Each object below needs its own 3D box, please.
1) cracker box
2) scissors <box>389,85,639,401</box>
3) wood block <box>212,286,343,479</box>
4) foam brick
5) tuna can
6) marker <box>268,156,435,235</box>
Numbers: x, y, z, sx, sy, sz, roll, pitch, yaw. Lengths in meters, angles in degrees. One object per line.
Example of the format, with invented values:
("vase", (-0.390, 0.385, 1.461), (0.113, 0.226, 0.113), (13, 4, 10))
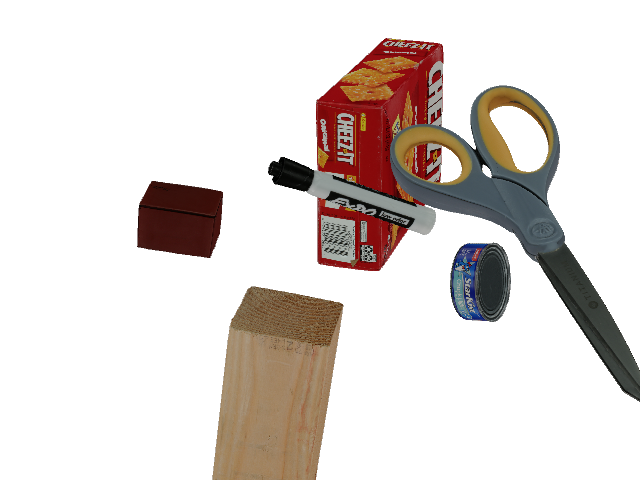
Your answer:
("cracker box", (0.063, -0.089, 1.039), (0.072, 0.164, 0.213), (9, 28, 19))
("scissors", (0.085, -0.004, 0.509), (0.096, 0.201, 0.016), (-7, -43, 6))
("wood block", (-0.042, 0.158, 0.972), (0.090, 0.206, 0.090), (10, 23, 5))
("foam brick", (-0.141, -0.022, 1.078), (0.078, 0.051, 0.053), (9, 32, 3))
("tuna can", (0.174, 0.045, 1.158), (0.034, 0.086, 0.086), (1, 1, 34))
("marker", (0.021, -0.030, 0.716), (0.121, 0.020, 0.020), (18, -6, -20))
